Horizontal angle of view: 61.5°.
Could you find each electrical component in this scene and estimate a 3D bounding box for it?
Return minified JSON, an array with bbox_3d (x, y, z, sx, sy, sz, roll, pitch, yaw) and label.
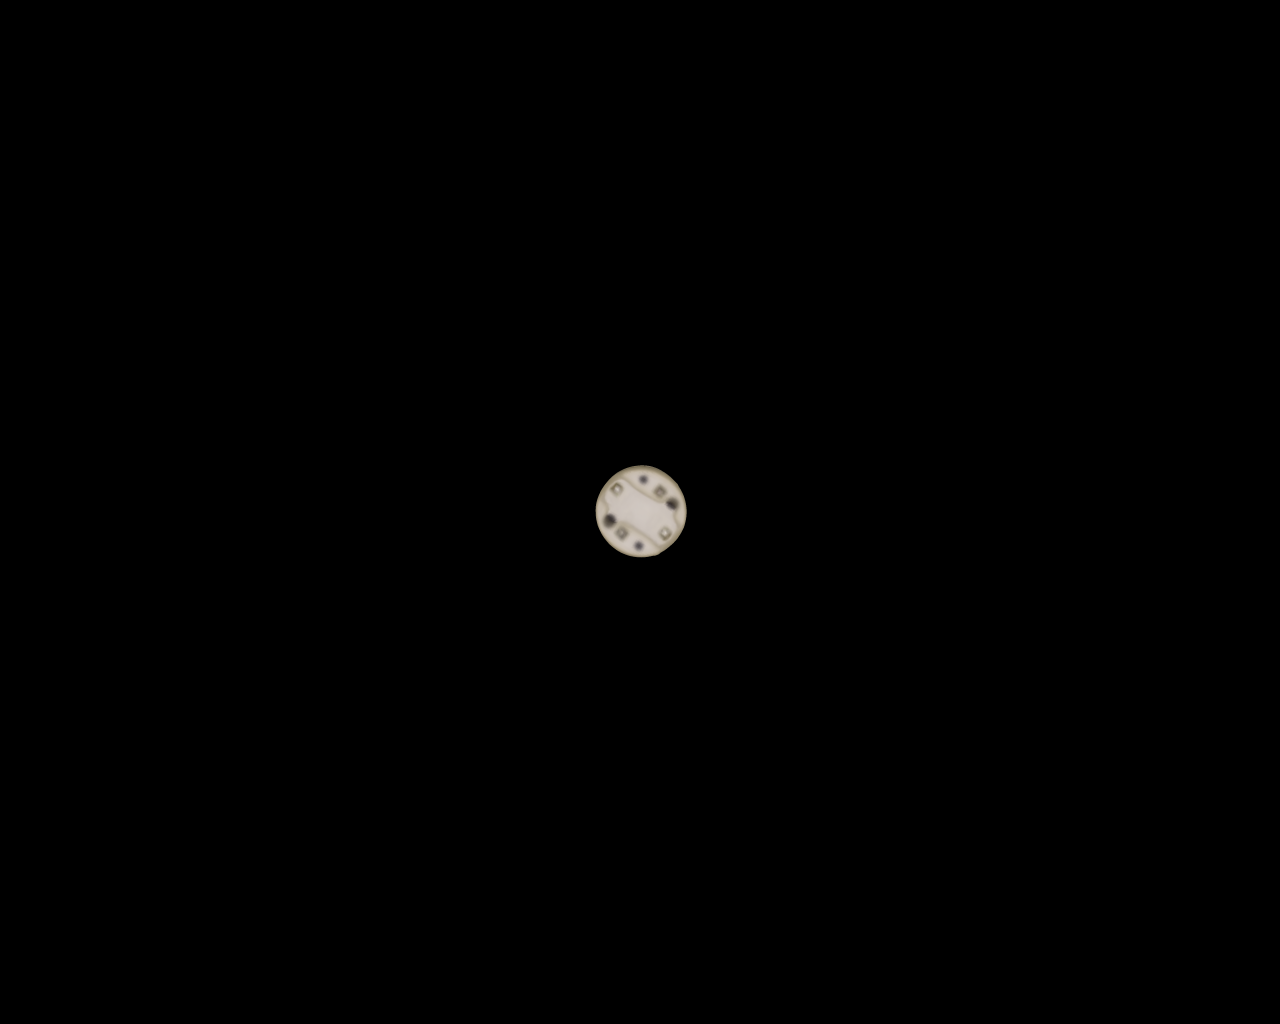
[{"bbox_3d":[0.001,-0.003,0.650,0.055,0.055,0.047,0,8,0],"label":"electrical component"}]
